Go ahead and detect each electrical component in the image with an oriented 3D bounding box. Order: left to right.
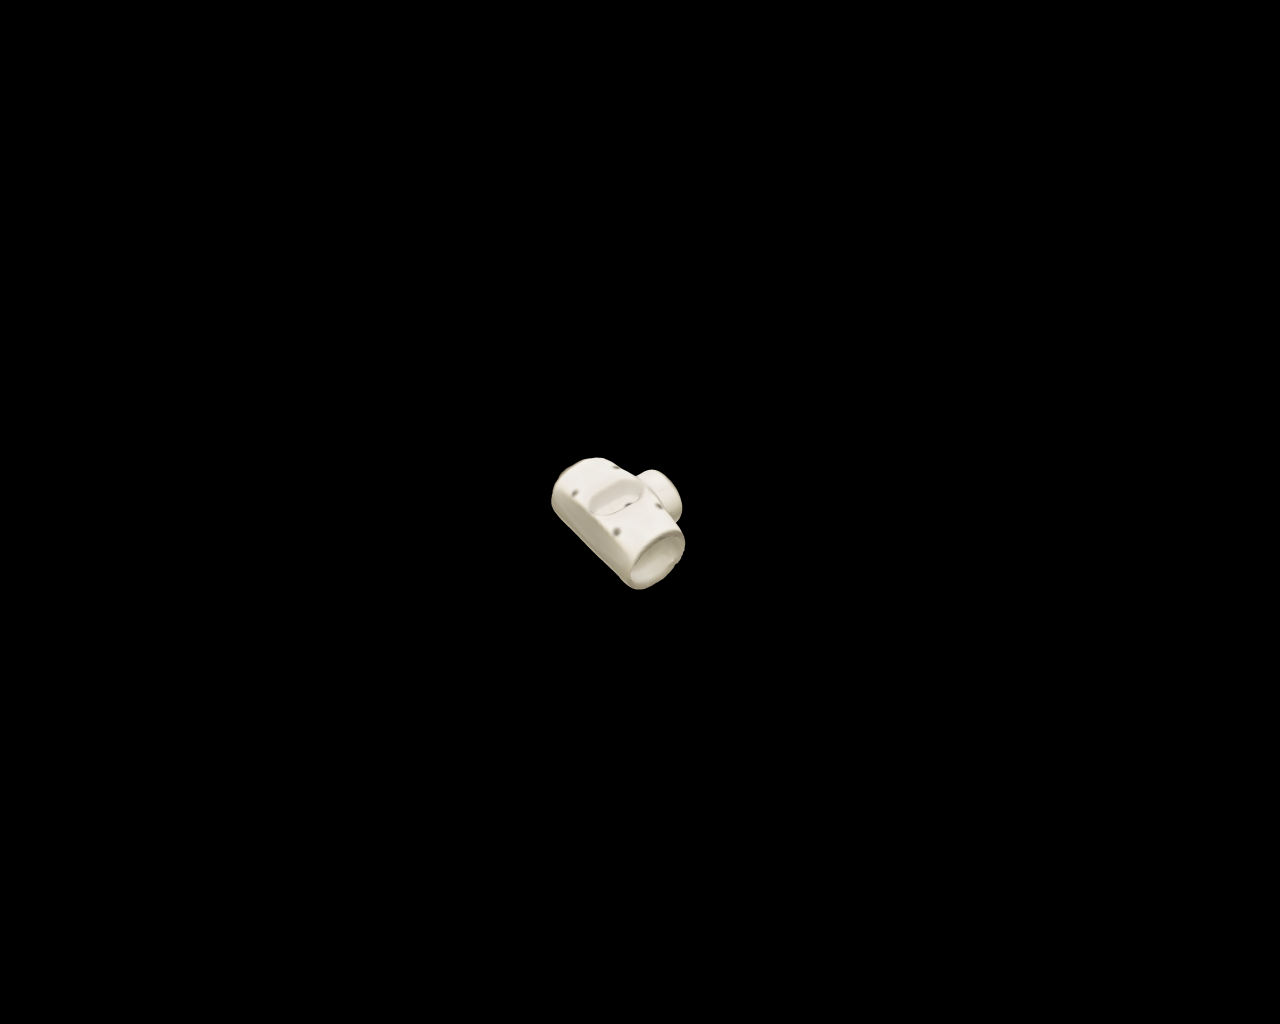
[{"bbox_3d":[0.001,-0.003,0.650,0.079,0.043,0.077,-30,54,-24],"label":"electrical component"}]
